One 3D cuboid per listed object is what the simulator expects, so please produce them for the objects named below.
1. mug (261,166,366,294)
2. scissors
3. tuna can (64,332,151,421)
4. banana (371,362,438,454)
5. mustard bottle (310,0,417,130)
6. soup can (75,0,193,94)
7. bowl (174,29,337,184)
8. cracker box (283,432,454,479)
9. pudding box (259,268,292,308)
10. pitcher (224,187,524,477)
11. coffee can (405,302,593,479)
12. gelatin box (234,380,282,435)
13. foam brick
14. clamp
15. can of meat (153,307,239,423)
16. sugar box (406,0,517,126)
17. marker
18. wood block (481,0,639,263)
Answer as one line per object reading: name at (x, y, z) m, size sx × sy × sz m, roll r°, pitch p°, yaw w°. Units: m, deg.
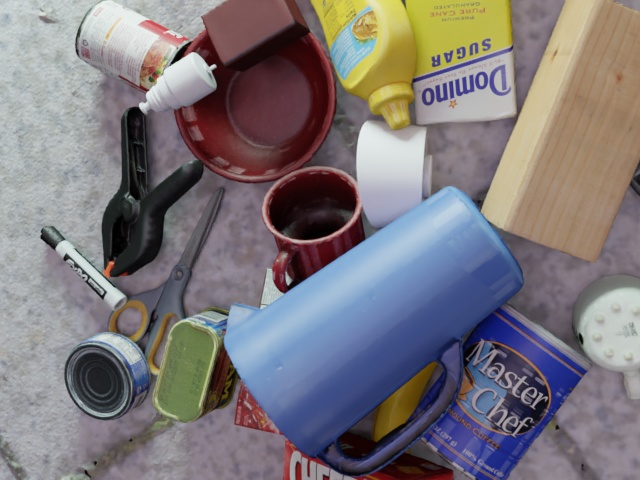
mug at (-0.006, 0.001, 0.979) m, size 0.093 × 0.081 × 0.117 m, roll 18°, pitch 57°, yaw 24°
scissors at (-0.159, 0.037, 1.077) m, size 0.096 × 0.016 × 0.202 m, roll 13°, pitch 96°, yaw 13°
tuna can at (-0.216, 0.138, 1.079) m, size 0.086 × 0.033 × 0.086 m, roll 6°, pitch 105°, yaw 23°
banana at (0.084, 0.173, 1.014) m, size 0.069 × 0.037 × 0.198 m, roll 2°, pitch 96°, yaw -8°
mustard bottle at (0.042, -0.188, 0.957) m, size 0.096 × 0.058 × 0.191 m, roll -39°, pitch 65°, yaw 54°
soup can at (-0.179, -0.184, 1.042) m, size 0.102 × 0.068 × 0.068 m, roll 28°, pitch 100°, yaw 12°
bowl at (-0.056, -0.135, 1.019) m, size 0.162 × 0.055 × 0.162 m, roll 1°, pitch 93°, yaw 15°
cracker box at (0.034, 0.297, 0.976) m, size 0.164 × 0.071 × 0.214 m, roll 9°, pitch 98°, yaw 49°
pudding box at (-0.004, 0.078, 1.012) m, size 0.114 × 0.039 × 0.090 m, roll 5°, pitch 71°, yaw 15°
pitcher at (0.054, 0.074, 0.907) m, size 0.243 × 0.145 × 0.149 m, roll -37°, pitch 121°, yaw 4°
coffee can at (0.158, 0.136, 0.946) m, size 0.103 × 0.102 × 0.140 m, roll 36°, pitch 93°, yaw 10°
gelatin box at (-0.041, 0.143, 1.045) m, size 0.073 × 0.030 × 0.089 m, roll 9°, pitch 96°, yaw 15°
foam brick at (-0.058, -0.194, 0.960) m, size 0.078 × 0.053 × 0.051 m, roll -28°, pitch 86°, yaw 14°
clamp at (-0.169, -0.032, 1.043) m, size 0.120 × 0.039 × 0.171 m, roll 34°, pitch 118°, yaw 43°
can of meat at (-0.116, 0.121, 1.036) m, size 0.057 × 0.083 × 0.102 m, roll 17°, pitch 97°, yaw 13°
sugar box at (0.126, -0.194, 0.957) m, size 0.093 × 0.048 × 0.176 m, roll -4°, pitch 102°, yaw 14°
marker at (-0.243, 0.026, 1.088) m, size 0.121 × 0.020 × 0.020 m, roll 41°, pitch 102°, yaw 18°
wood block at (0.224, -0.096, 0.920) m, size 0.090 × 0.091 × 0.206 m, roll 20°, pitch 99°, yaw -7°
